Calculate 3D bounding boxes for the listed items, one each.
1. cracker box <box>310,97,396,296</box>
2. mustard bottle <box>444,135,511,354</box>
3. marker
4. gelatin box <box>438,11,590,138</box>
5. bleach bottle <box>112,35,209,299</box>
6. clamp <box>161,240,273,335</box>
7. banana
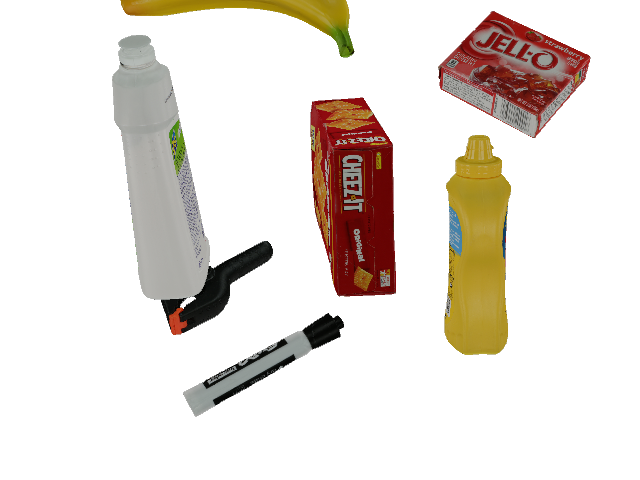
[{"bbox_3d":[0.033,-0.054,1.176,0.072,0.164,0.214,-4,21,-3],"label":"cracker box"},{"bbox_3d":[0.142,0.000,0.966,0.058,0.192,0.096,-1,17,4],"label":"mustard bottle"},{"bbox_3d":[-0.038,0.084,0.739,0.121,0.020,0.020,-28,6,-10],"label":"marker"},{"bbox_3d":[0.145,-0.127,0.806,0.089,0.073,0.030,32,-27,23],"label":"gelatin box"},{"bbox_3d":[-0.151,-0.071,0.986,0.068,0.251,0.102,-4,34,0],"label":"bleach bottle"},{"bbox_3d":[-0.125,0.045,1.242,0.120,0.039,0.171,-2,39,13],"label":"clamp"},{"bbox_3d":[-0.058,-0.192,0.838,0.198,0.069,0.037,12,-40,17],"label":"banana"}]
